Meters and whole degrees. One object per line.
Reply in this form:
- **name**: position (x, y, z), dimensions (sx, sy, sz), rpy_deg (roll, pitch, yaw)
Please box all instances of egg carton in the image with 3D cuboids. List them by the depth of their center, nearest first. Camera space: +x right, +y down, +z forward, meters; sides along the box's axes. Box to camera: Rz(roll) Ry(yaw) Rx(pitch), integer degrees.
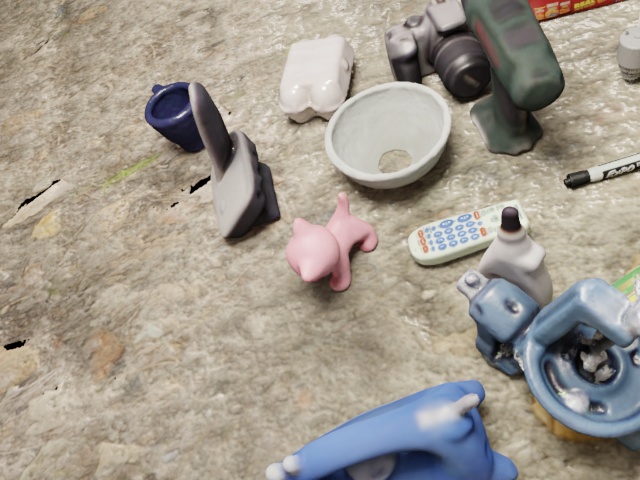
- **egg carton**: position (-0.003, -0.250, 0.883), dimensions (0.107, 0.070, 0.150), rpy_deg (-2, 57, 18)

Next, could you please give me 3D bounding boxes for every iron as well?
- **iron**: position (0.039, 0.201, 0.523), dimensions (0.258, 0.142, 0.118), rpy_deg (-21, 53, 5)

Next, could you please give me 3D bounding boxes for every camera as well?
- **camera**: position (0.174, -0.268, 0.812), dimensions (0.143, 0.101, 0.136), rpy_deg (-20, 53, 6)

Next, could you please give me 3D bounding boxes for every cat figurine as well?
- **cat figurine**: position (0.006, 0.002, 0.681), dimensions (0.067, 0.118, 0.128), rpy_deg (20, 66, 29)

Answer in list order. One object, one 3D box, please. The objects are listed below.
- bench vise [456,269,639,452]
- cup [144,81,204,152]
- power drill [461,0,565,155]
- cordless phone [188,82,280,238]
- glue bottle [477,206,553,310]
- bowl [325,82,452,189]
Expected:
- **bench vise**: position (0.200, 0.087, 0.493), dimensions (0.206, 0.220, 0.121), rpy_deg (17, 65, 28)
- **cup**: position (-0.220, -0.191, 0.904), dimensions (0.092, 0.095, 0.117), rpy_deg (-39, 54, -8)
- **power drill**: position (0.219, -0.216, 0.694), dimensions (0.075, 0.209, 0.229), rpy_deg (-20, 53, 6)
- **cordless phone**: position (-0.130, -0.104, 0.758), dimensions (0.094, 0.185, 0.147), rpy_deg (-23, 53, 4)
- **glue bottle**: position (0.192, 0.020, 0.569), dimensions (0.077, 0.173, 0.037), rpy_deg (25, 69, 31)
- **bowl**: position (0.094, -0.127, 0.763), dimensions (0.167, 0.075, 0.167), rpy_deg (-9, 55, 14)
